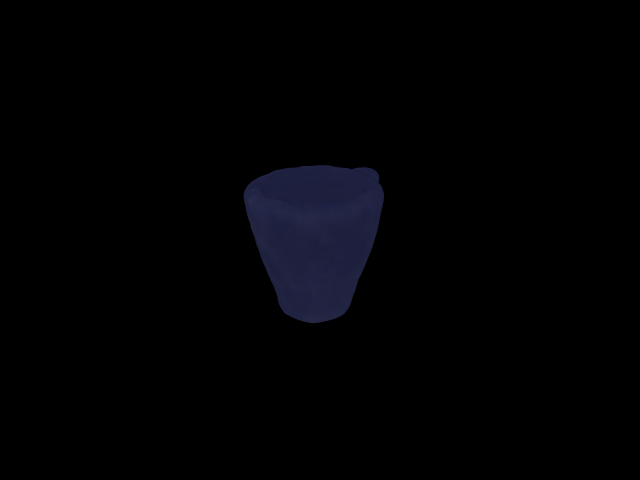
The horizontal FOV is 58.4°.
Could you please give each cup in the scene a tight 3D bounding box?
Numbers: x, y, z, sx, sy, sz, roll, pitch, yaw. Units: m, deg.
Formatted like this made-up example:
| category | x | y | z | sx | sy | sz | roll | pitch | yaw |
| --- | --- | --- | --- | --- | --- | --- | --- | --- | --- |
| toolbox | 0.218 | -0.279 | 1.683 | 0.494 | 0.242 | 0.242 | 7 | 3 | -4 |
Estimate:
| category | x | y | z | sx | sy | sz | roll | pitch | yaw |
| --- | --- | --- | --- | --- | --- | --- | --- | --- | --- |
| cup | 0.004 | 0.001 | 0.400 | 0.091 | 0.095 | 0.118 | 17 | 29 | 33 |
